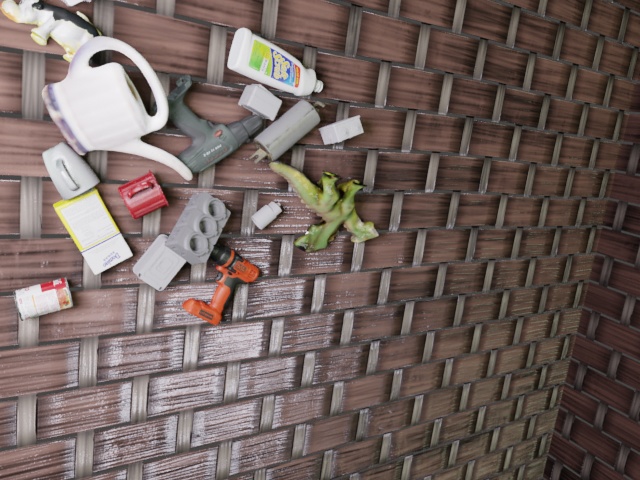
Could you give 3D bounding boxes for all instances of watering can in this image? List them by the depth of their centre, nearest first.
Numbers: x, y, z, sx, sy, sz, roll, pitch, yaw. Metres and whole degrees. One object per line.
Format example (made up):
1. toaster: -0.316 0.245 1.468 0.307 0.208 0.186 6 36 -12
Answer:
1. watering can: -0.415 -0.237 1.066 0.225 0.340 0.106 -20 36 -4

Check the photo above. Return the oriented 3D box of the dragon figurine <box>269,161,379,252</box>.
1. dragon figurine: 0.004 -0.071 1.416 0.409 0.240 0.124 10 17 -33
